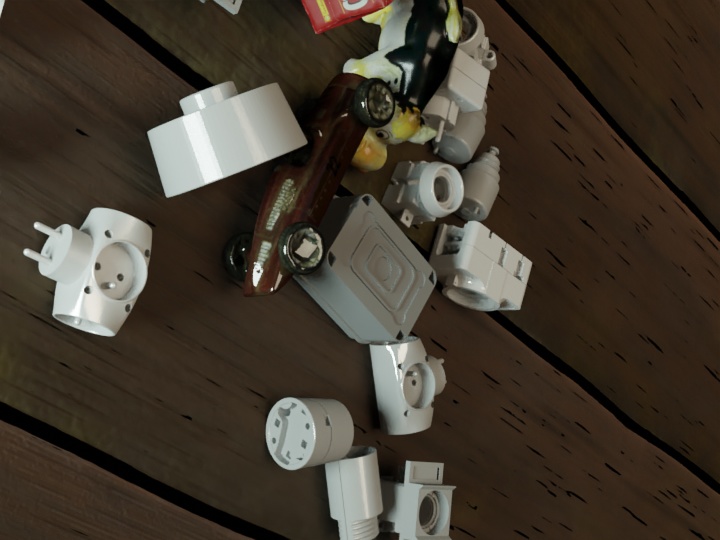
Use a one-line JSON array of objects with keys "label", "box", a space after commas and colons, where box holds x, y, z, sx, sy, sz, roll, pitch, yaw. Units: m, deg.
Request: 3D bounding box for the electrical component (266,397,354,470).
[{"label": "electrical component", "box": [-0.038, 0.127, 0.843, 0.047, 0.055, 0.055, 4, 85, -47]}]

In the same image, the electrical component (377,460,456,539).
[{"label": "electrical component", "box": [0.042, 0.201, 0.909, 0.042, 0.064, 0.081, 13, 79, -41]}]

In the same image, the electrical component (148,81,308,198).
[{"label": "electrical component", "box": [-0.098, -0.099, 0.763, 0.108, 0.108, 0.060, -29, 102, -40]}]

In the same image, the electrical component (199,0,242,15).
[{"label": "electrical component", "box": [-0.103, -0.231, 0.791, 0.042, 0.064, 0.081, 32, 67, -39]}]

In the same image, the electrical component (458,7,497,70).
[{"label": "electrical component", "box": [0.089, -0.204, 0.968, 0.055, 0.066, 0.048, 64, 40, -66]}]

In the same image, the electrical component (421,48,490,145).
[{"label": "electrical component", "box": [0.069, -0.146, 0.948, 0.047, 0.066, 0.076, 26, 71, -40]}]

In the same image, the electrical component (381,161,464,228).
[{"label": "electrical component", "box": [0.057, -0.069, 0.940, 0.048, 0.055, 0.066, 39, 63, -35]}]

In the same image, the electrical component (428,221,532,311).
[{"label": "electrical component", "box": [0.109, 0.001, 0.990, 0.089, 0.050, 0.055, 33, 66, -37]}]

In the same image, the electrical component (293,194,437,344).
[{"label": "electrical component", "box": [0.000, 0.000, 0.882, 0.113, 0.057, 0.078, 48, 58, -31]}]

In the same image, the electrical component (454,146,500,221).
[{"label": "electrical component", "box": [0.111, -0.082, 1.002, 0.040, 0.040, 0.078, 44, 60, -33]}]

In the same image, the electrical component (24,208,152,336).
[{"label": "electrical component", "box": [-0.185, -0.006, 0.715, 0.079, 0.044, 0.077, 30, 68, -39]}]

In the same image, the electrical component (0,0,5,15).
[{"label": "electrical component", "box": [-0.249, -0.158, 0.653, 0.055, 0.066, 0.048, 15, 72, -22]}]

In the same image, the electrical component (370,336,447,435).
[{"label": "electrical component", "box": [0.048, 0.095, 0.932, 0.079, 0.044, 0.077, -11, 96, -43]}]

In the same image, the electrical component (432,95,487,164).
[{"label": "electrical component", "box": [0.097, -0.134, 0.991, 0.040, 0.040, 0.078, 47, 58, -31]}]

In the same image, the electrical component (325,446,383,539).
[{"label": "electrical component", "box": [-0.004, 0.189, 0.880, 0.043, 0.043, 0.081, -10, 96, -43]}]
